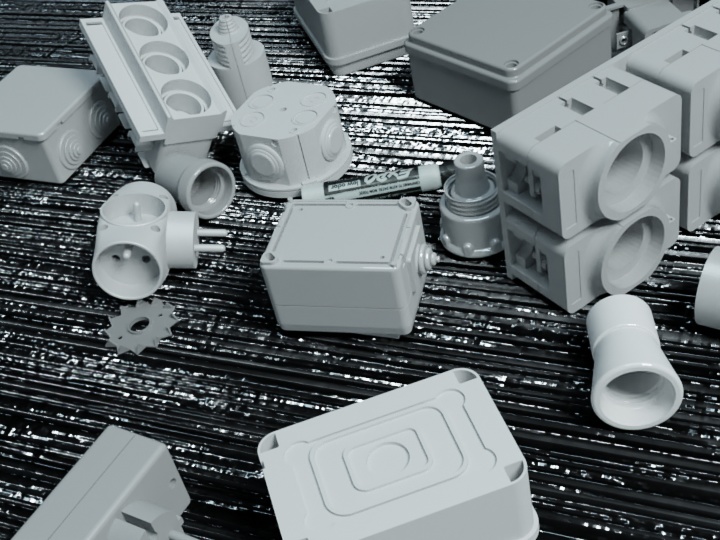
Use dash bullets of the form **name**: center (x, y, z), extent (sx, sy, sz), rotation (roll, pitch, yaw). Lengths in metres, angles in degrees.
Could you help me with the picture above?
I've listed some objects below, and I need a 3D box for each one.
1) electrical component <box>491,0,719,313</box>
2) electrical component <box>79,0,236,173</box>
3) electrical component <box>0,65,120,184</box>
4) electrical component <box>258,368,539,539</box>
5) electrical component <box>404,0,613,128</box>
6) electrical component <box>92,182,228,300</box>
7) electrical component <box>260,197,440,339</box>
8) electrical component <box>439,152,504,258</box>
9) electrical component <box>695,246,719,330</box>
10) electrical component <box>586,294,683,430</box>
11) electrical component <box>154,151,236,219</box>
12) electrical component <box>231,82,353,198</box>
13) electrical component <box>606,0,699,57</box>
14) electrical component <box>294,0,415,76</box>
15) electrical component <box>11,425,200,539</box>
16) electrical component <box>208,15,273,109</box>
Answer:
- **electrical component**: center (0.170, -0.067, 0.617), extent (0.186, 0.105, 0.060), rotation (-32, 43, -21)
- **electrical component**: center (-0.148, -0.133, 0.784), extent (0.079, 0.063, 0.121), rotation (-12, 57, -32)
- **electrical component**: center (-0.246, -0.112, 0.829), extent (0.100, 0.048, 0.099), rotation (8, 44, 24)
- **electrical component**: center (0.017, 0.104, 0.497), extent (0.113, 0.057, 0.078), rotation (-18, 40, -6)
- **electrical component**: center (0.108, -0.157, 0.777), extent (0.109, 0.056, 0.109), rotation (-37, 45, -25)
- **electrical component**: center (-0.125, -0.020, 0.690), extent (0.079, 0.044, 0.077), rotation (1, 33, -2)
- **electrical component**: center (0.000, 0.000, 0.620), extent (0.096, 0.061, 0.061), rotation (1, 42, 17)
- **electrical component**: center (0.069, -0.042, 0.649), extent (0.048, 0.062, 0.048), rotation (-8, 40, 7)
- **electrical component**: center (0.219, 0.018, 0.553), extent (0.081, 0.043, 0.043), rotation (16, 48, 31)
- **electrical component**: center (0.136, 0.043, 0.549), extent (0.044, 0.044, 0.065), rotation (-7, 36, 8)
- **electrical component**: center (-0.115, -0.060, 0.740), extent (0.040, 0.040, 0.046), rotation (-38, 40, -26)
- **electrical component**: center (-0.048, -0.091, 0.747), extent (0.080, 0.051, 0.080), rotation (-8, 40, 7)
- **electrical component**: center (0.214, -0.175, 0.781), extent (0.081, 0.042, 0.063), rotation (-17, 40, -4)
- **electrical component**: center (-0.007, -0.215, 0.877), extent (0.078, 0.057, 0.113), rotation (-20, 41, -8)
- **electrical component**: center (-0.109, 0.127, 0.512), extent (0.076, 0.047, 0.083), rotation (13, 46, 28)
- **electrical component**: center (-0.091, -0.154, 0.810), extent (0.043, 0.081, 0.043), rotation (-8, 40, 7)
